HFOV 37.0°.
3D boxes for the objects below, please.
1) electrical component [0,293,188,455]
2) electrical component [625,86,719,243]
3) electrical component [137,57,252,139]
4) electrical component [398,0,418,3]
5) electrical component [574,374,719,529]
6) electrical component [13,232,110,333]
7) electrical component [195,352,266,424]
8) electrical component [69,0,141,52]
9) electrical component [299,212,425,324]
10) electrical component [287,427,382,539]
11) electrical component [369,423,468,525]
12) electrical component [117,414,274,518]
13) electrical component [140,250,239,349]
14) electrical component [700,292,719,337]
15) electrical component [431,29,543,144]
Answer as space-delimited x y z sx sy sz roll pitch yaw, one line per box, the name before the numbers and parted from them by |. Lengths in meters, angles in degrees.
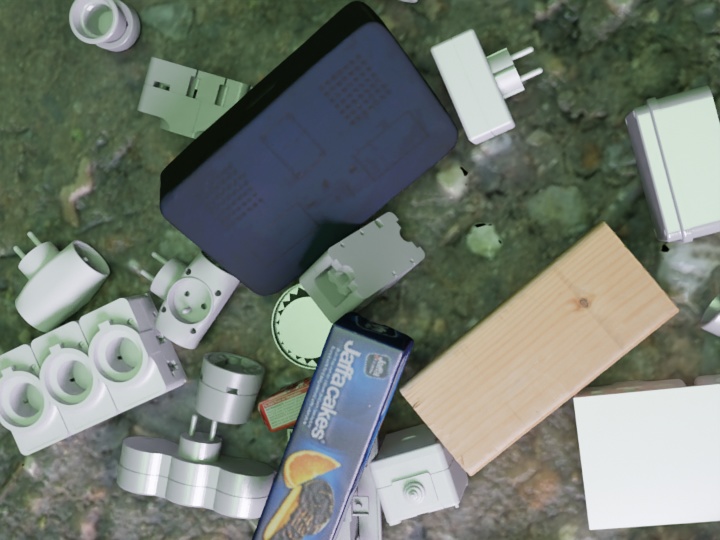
electrical component | -0.244 0.092 0.953 0.150 0.062 0.089 -25 88 11
electrical component | 0.252 -0.080 0.841 0.057 0.078 0.113 -15 90 9
electrical component | -0.139 -0.142 0.926 0.089 0.050 0.055 17 96 9
electrical component | 0.008 -0.263 0.889 0.095 0.054 0.059 16 96 10
electrical component | 0.271 0.140 0.858 0.186 0.060 0.105 -7 92 11
electrical component | -0.278 0.002 0.963 0.077 0.044 0.079 -43 85 10
electrical component | -0.114 0.103 0.934 0.055 0.055 0.047 17 100 9
electrical component | -0.220 -0.215 0.935 0.045 0.055 0.045 1 93 11
electrical component | 0.000 0.000 0.884 0.050 0.089 0.056 52 135 5
electrical component | -0.024 0.197 0.916 0.079 0.063 0.121 -2 93 11
electrical component | 0.048 0.165 0.884 0.062 0.096 0.061 -18 89 12
electrical component | -0.142 0.164 0.943 0.138 0.052 0.073 11 95 10
electrical component | -0.156 0.015 0.941 0.079 0.044 0.077 35 99 7
electrical component | 0.311 0.047 0.856 0.065 0.044 0.044 36 99 2
electrical component | 0.110 -0.156 0.879 0.076 0.047 0.083 -23 89 11
